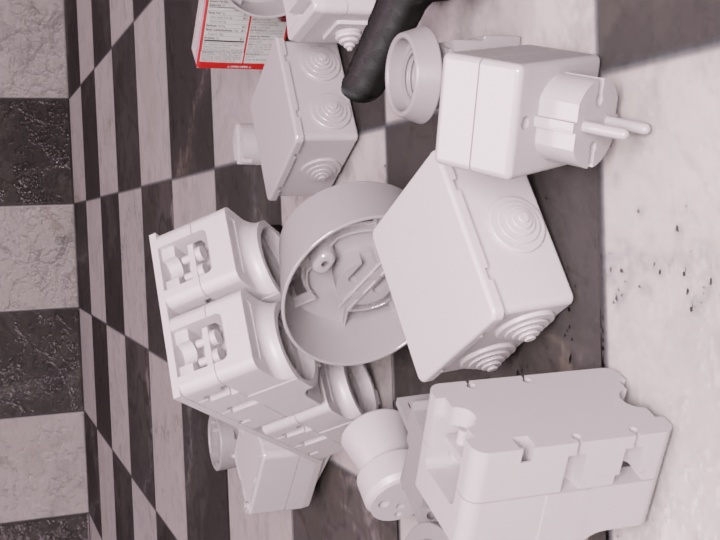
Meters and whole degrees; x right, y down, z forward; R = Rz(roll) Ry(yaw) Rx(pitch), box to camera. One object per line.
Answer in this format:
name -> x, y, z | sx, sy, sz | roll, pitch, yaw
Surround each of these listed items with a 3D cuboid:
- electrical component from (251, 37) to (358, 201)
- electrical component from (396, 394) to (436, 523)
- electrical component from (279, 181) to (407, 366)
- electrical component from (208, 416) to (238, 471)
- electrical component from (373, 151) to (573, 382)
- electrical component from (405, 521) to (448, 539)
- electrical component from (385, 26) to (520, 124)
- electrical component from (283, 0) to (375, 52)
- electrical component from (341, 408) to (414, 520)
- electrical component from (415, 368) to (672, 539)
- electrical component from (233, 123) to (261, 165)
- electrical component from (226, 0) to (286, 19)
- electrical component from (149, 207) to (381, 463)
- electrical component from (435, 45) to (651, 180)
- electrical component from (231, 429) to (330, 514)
electrical component -> -0.042, -0.109, 0.787 | 0.099, 0.048, 0.099 | 124, 138, -58
electrical component -> 0.050, 0.106, 0.584 | 0.081, 0.042, 0.063 | -114, 25, -46
electrical component -> 0.000, 0.000, 0.624 | 0.064, 0.099, 0.099 | -105, 23, -44
electrical component -> -0.116, 0.162, 1.029 | 0.055, 0.047, 0.055 | 177, 90, -70
electrical component -> 0.054, -0.003, 0.534 | 0.099, 0.048, 0.099 | -52, 51, 57
electrical component -> 0.066, 0.173, 0.522 | 0.108, 0.060, 0.108 | 177, 90, -70
electrical component -> 0.046, -0.098, 0.544 | 0.066, 0.055, 0.048 | -165, 74, -69
electrical component -> -0.020, -0.189, 0.700 | 0.062, 0.061, 0.096 | 157, 108, -68
electrical component -> 0.017, 0.121, 0.668 | 0.055, 0.045, 0.045 | -114, 29, -43
electrical component -> 0.074, 0.080, 0.446 | 0.050, 0.089, 0.055 | -127, 39, -56
electrical component -> -0.078, -0.104, 0.890 | 0.040, 0.046, 0.040 | 178, 90, -69
electrical component -> -0.069, -0.235, 0.779 | 0.064, 0.099, 0.099 | 56, 144, 43
electrical component -> -0.051, 0.046, 0.685 | 0.186, 0.060, 0.105 | 41, -150, -59
electrical component -> 0.082, -0.064, 0.450 | 0.077, 0.066, 0.047 | 19, 114, 37
electrical component -> -0.061, 0.141, 0.857 | 0.096, 0.061, 0.061 | 106, 152, -42
